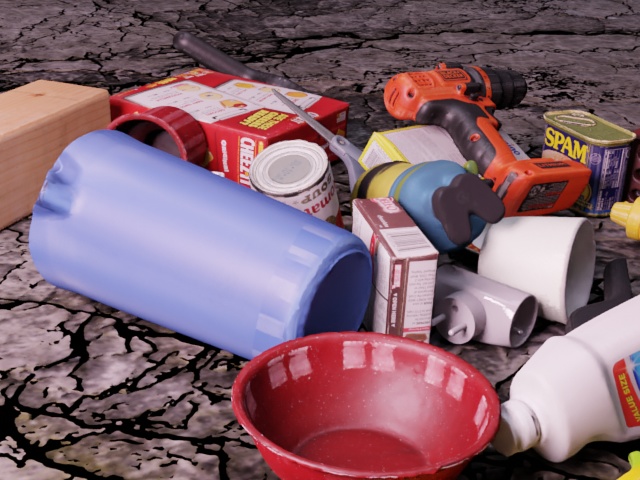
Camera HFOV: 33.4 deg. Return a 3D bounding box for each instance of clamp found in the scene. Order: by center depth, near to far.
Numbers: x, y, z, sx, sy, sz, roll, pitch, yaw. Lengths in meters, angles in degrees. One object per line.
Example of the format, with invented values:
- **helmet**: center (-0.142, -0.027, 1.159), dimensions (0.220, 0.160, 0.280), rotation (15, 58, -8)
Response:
- **clamp**: center (0.236, 0.061, 0.823), dimensions (0.171, 0.039, 0.120), rotation (-16, 27, -36)
- **clamp**: center (-0.074, -0.186, 1.287), dimensions (0.210, 0.036, 0.164), rotation (23, -8, 26)

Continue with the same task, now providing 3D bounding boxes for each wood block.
- **wood block**: center (-0.295, -0.086, 1.033), dimensions (0.091, 0.090, 0.205), rotation (11, 25, 20)

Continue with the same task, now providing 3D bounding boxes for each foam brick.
- **foam brick**: center (0.340, -0.071, 1.095), dimensions (0.053, 0.078, 0.051), rotation (24, 29, 39)

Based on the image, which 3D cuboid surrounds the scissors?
- **scissors**: center (0.019, -0.081, 1.063), dimensions (0.202, 0.016, 0.096), rotation (31, 40, 4)

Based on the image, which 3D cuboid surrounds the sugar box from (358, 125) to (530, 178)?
- **sugar box**: center (0.132, -0.075, 1.074), dimensions (0.175, 0.048, 0.093), rotation (-12, 55, -43)

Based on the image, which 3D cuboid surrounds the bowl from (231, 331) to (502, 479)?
- **bowl**: center (0.026, 0.116, 0.646), dimensions (0.162, 0.055, 0.162), rotation (3, 23, -1)

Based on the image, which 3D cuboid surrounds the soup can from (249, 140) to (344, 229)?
- **soup can**: center (-0.017, -0.025, 0.887), dimensions (0.068, 0.102, 0.068), rotation (-7, 45, 7)

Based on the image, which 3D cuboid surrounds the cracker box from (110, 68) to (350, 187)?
- **cracker box**: center (-0.100, -0.123, 1.169), dimensions (0.214, 0.072, 0.163), rotation (18, 28, 28)

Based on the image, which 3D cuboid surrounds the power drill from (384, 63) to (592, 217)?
- **power drill**: center (0.177, -0.104, 1.049), dimensions (0.184, 0.057, 0.188), rotation (-11, 48, -35)

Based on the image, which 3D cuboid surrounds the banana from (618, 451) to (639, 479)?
- **banana**: center (0.121, 0.159, 0.591), dimensions (0.197, 0.037, 0.070), rotation (-6, 8, -22)

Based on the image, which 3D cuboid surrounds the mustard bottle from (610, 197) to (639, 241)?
- **mustard bottle**: center (0.354, -0.001, 0.956), dimensions (0.192, 0.058, 0.096), rotation (19, 19, 33)

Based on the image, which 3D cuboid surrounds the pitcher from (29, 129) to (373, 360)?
- **pitcher**: center (-0.082, 0.013, 0.803), dimensions (0.243, 0.145, 0.149), rotation (21, 41, 28)

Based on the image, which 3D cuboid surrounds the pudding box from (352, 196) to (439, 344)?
- **pudding box**: center (0.053, 0.028, 0.812), dimensions (0.039, 0.090, 0.113), rotation (-3, 25, -11)

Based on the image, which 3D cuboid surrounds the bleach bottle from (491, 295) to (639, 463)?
- **bleach bottle**: center (0.213, 0.089, 0.705), dimensions (0.250, 0.102, 0.068), rotation (-19, 24, -29)

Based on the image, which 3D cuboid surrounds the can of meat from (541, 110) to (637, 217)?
- **can of meat**: center (0.270, -0.079, 1.097), dimensions (0.057, 0.084, 0.102), rotation (-8, 26, -24)

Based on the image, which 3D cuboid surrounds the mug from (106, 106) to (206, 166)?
- **mug**: center (-0.172, -0.082, 1.060), dimensions (0.117, 0.093, 0.081), rotation (-29, 9, 20)
